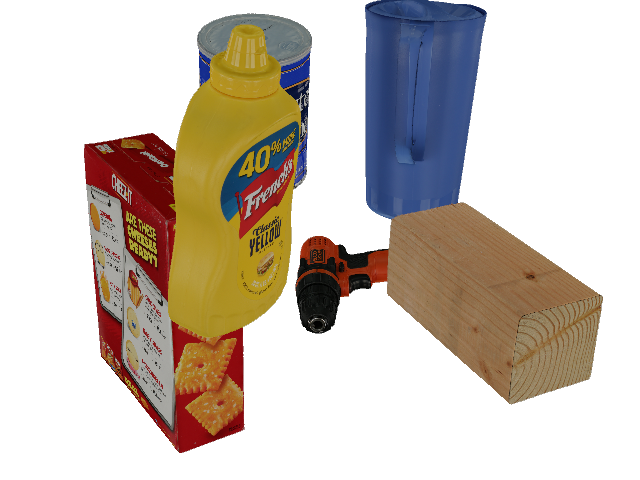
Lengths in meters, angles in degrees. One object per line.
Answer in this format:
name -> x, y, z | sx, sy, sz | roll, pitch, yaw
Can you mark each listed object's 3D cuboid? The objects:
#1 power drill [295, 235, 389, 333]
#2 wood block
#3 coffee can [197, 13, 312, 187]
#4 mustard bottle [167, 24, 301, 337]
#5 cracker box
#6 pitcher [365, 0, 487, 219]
power drill -> 0.064, 0.046, 1.234 | 0.187, 0.057, 0.184 | -2, 29, 1
wood block -> 0.153, 0.050, 0.988 | 0.090, 0.090, 0.206 | -12, 30, -25
coffee can -> -0.061, -0.125, 0.990 | 0.103, 0.140, 0.103 | 2, 36, -1
mustard bottle -> -0.050, -0.039, 0.651 | 0.058, 0.192, 0.096 | 25, 38, 26
cracker box -> -0.127, 0.039, 0.882 | 0.072, 0.214, 0.164 | -15, 33, -29
pitcher -> 0.108, -0.145, 1.203 | 0.149, 0.243, 0.145 | -12, 26, -30
